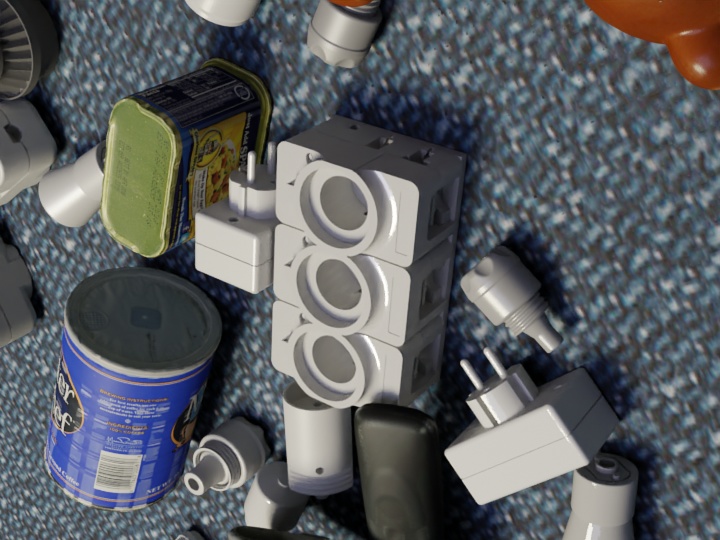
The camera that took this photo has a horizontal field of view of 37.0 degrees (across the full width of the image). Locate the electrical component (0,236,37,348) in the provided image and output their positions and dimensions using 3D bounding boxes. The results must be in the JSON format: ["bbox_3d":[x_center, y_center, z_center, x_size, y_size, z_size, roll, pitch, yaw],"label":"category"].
[{"bbox_3d":[-0.298,0.014,0.841,0.054,0.059,0.095,-12,105,39],"label":"electrical component"}]

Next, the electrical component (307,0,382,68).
[{"bbox_3d":[-0.004,-0.139,0.566,0.035,0.035,0.061,38,127,15],"label":"electrical component"}]

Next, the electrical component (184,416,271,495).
[{"bbox_3d":[-0.096,0.133,0.750,0.043,0.062,0.043,16,121,29],"label":"electrical component"}]

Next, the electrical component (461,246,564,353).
[{"bbox_3d":[0.085,0.018,0.579,0.061,0.035,0.035,48,131,3],"label":"electrical component"}]

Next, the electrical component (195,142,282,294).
[{"bbox_3d":[-0.059,-0.038,0.635,0.047,0.066,0.076,21,123,27],"label":"electrical component"}]

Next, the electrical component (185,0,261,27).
[{"bbox_3d":[-0.070,-0.169,0.592,0.045,0.045,0.055,44,131,10],"label":"electrical component"}]

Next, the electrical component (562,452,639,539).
[{"bbox_3d":[0.135,0.135,0.598,0.044,0.044,0.065,14,115,31],"label":"electrical component"}]

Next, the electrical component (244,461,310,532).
[{"bbox_3d":[-0.062,0.170,0.759,0.040,0.040,0.078,36,129,16],"label":"electrical component"}]

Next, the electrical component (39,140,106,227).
[{"bbox_3d":[-0.182,-0.061,0.731,0.065,0.044,0.044,-26,96,36],"label":"electrical component"}]

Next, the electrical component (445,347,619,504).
[{"bbox_3d":[0.085,0.078,0.601,0.083,0.047,0.075,-33,91,42],"label":"electrical component"}]

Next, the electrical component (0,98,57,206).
[{"bbox_3d":[-0.263,-0.079,0.768,0.095,0.059,0.053,-28,94,41],"label":"electrical component"}]

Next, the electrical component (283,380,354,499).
[{"bbox_3d":[-0.027,0.114,0.703,0.043,0.043,0.081,14,120,30],"label":"electrical component"}]

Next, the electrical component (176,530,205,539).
[{"bbox_3d":[-0.133,0.281,0.856,0.109,0.056,0.108,44,131,10],"label":"electrical component"}]

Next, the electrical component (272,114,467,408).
[{"bbox_3d":[0.000,0.000,0.614,0.089,0.062,0.150,21,123,27],"label":"electrical component"}]
